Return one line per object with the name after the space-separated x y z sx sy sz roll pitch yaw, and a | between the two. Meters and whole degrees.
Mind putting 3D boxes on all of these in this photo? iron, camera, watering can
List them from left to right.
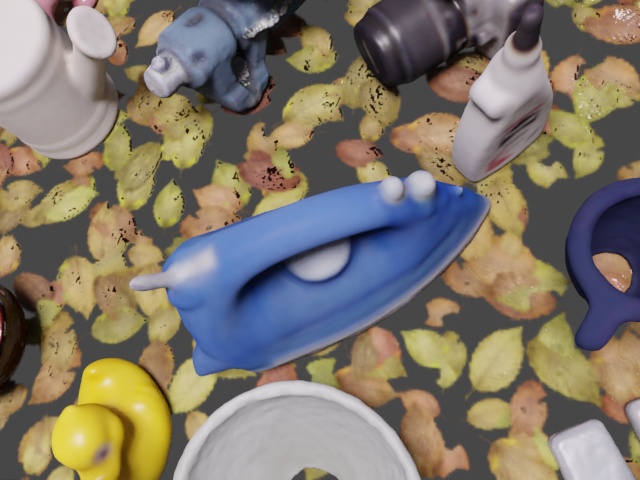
-0.248 -0.152 0.461 0.173 0.194 0.101 -23 71 3 | watering can
0.004 0.001 0.400 0.258 0.141 0.118 -24 71 3 | iron
0.088 -0.201 0.464 0.137 0.101 0.143 -33 71 0 | camera

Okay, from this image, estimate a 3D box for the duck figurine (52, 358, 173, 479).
-0.160 0.137 0.420 0.077 0.086 0.104 -19 72 4 | duck figurine

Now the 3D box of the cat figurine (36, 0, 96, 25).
-0.286 -0.229 0.530 0.067 0.118 0.128 24 80 16 | cat figurine

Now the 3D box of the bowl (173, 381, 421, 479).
-0.012 0.181 0.387 0.167 0.075 0.167 -3 74 10 | bowl

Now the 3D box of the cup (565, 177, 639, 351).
0.198 0.027 0.382 0.091 0.095 0.118 32 82 17 | cup

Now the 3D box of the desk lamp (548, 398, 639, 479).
0.216 0.182 0.273 0.118 0.214 0.203 -25 71 3 | desk lamp

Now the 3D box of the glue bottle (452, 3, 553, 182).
0.129 -0.099 0.389 0.078 0.173 0.037 -40 71 -3 | glue bottle

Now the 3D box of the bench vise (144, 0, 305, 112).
-0.064 -0.208 0.430 0.121 0.220 0.207 11 77 13 | bench vise
